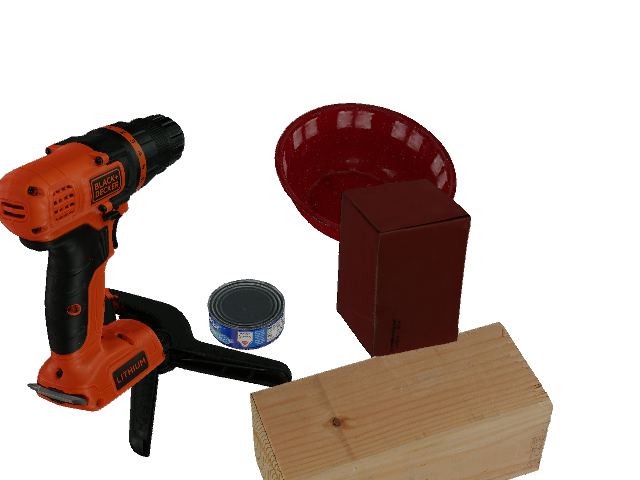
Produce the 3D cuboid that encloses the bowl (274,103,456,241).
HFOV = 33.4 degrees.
[{"bbox_3d":[0.036,-0.048,0.949,0.162,0.162,0.055,0,-40,-12],"label":"bowl"}]

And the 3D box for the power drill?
[{"bbox_3d":[-0.154,0.012,0.766,0.057,0.188,0.184,10,24,26],"label":"power drill"}]

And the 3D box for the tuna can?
[{"bbox_3d":[-0.082,0.082,1.189,0.086,0.034,0.086,1,36,-1],"label":"tuna can"}]

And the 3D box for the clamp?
[{"bbox_3d":[-0.138,0.104,0.989,0.164,0.036,0.210,-16,39,-30],"label":"clamp"}]

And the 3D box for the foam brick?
[{"bbox_3d":[0.042,0.014,0.564,0.053,0.078,0.051,-9,31,-19],"label":"foam brick"}]

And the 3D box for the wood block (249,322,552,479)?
[{"bbox_3d":[0.059,0.146,0.812,0.206,0.090,0.091,-14,45,-13],"label":"wood block"}]
